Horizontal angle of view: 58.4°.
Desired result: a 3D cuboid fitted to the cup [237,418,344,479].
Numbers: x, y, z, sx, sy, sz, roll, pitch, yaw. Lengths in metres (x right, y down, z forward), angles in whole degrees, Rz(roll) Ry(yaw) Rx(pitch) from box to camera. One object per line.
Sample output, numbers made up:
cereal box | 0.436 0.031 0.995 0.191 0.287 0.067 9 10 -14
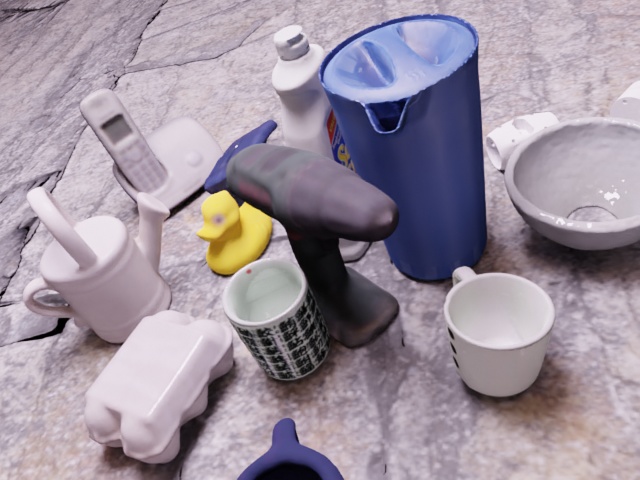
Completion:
cup | -0.014 0.202 0.421 0.091 0.095 0.117 -15 43 8

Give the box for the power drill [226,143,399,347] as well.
power drill | 0.005 0.002 0.532 0.076 0.209 0.228 -40 45 -19

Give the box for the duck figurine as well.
duck figurine | -0.109 -0.022 0.693 0.077 0.086 0.105 14 53 33

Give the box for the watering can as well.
watering can | -0.247 0.014 0.634 0.100 0.194 0.173 17 55 35

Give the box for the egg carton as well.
egg carton | -0.155 0.139 0.561 0.107 0.070 0.150 8 50 29

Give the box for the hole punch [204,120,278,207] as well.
hole punch | -0.102 -0.099 0.766 0.100 0.091 0.109 3 48 25

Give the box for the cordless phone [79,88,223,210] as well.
cordless phone | -0.229 -0.140 0.790 0.093 0.185 0.148 27 61 40

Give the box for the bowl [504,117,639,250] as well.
bowl | 0.271 -0.045 0.570 0.167 0.075 0.167 -11 43 11
